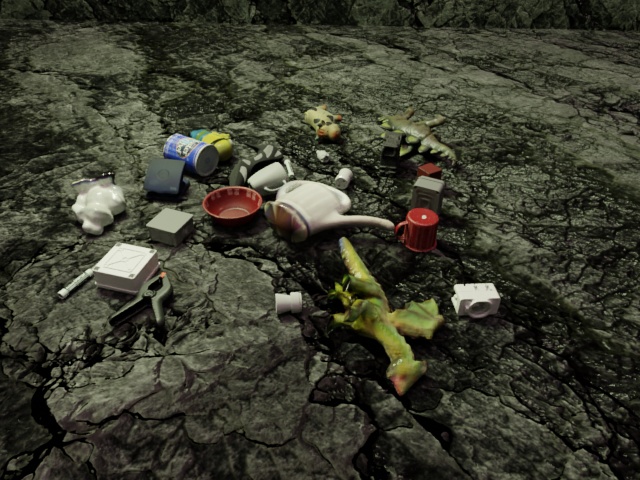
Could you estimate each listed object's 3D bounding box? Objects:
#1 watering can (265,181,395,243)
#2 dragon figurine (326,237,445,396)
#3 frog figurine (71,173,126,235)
[{"bbox_3d":[0.004,-0.068,1.355,0.351,0.101,0.227,29,46,33],"label":"watering can"},{"bbox_3d":[0.146,0.142,1.110,0.242,0.119,0.420,17,38,-7],"label":"dragon figurine"},{"bbox_3d":[-0.593,-0.085,1.390,0.138,0.120,0.161,-8,72,-26],"label":"frog figurine"}]
